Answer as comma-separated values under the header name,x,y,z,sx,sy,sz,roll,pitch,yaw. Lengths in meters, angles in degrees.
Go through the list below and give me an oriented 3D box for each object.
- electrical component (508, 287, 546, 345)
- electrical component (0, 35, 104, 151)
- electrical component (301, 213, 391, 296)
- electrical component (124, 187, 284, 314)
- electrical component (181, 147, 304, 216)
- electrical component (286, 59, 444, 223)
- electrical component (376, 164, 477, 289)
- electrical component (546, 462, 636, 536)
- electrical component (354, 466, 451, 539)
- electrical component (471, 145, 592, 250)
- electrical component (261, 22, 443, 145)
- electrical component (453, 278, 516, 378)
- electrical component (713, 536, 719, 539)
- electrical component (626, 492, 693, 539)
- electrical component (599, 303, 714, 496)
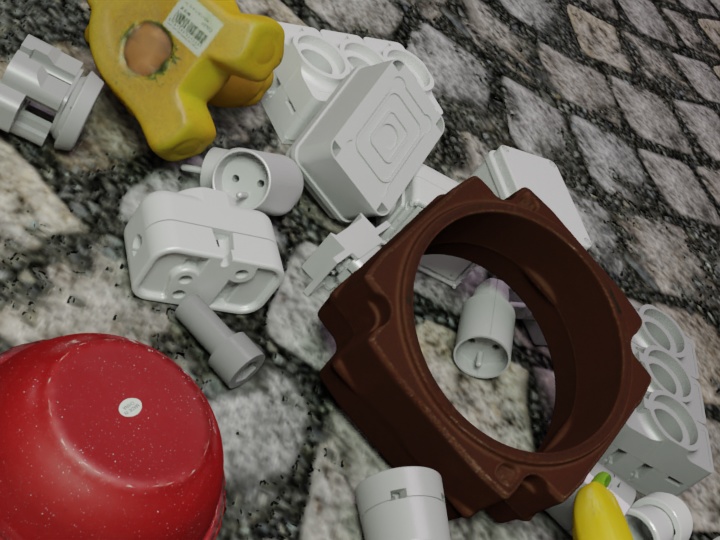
name,x,y,z,sx,sy,sz,roll,pitch,yaw
electrical component,0.147,0.023,0.898,0.077,0.047,0.065,6,49,-38
electrical component,-0.208,-0.115,0.716,0.057,0.058,0.078,26,39,-15
electrical component,0.000,0.000,0.796,0.064,0.042,0.081,46,38,6
electrical component,-0.104,-0.014,0.708,0.095,0.053,0.059,11,46,-34
electrical component,-0.089,-0.067,0.776,0.079,0.043,0.077,12,6,13
electrical component,0.004,-0.100,0.839,0.078,0.057,0.113,51,57,-28
electrical component,0.056,-0.041,0.871,0.096,0.061,0.061,26,39,-19
electrical component,0.160,0.162,0.765,0.047,0.055,0.055,40,37,5
electrical component,0.027,0.153,0.657,0.055,0.055,0.047,14,48,-32
electrical component,0.149,-0.049,0.965,0.078,0.057,0.113,12,46,-33
electrical component,-0.010,-0.158,0.929,0.150,0.061,0.089,-1,54,-42
electrical component,0.099,0.041,0.841,0.043,0.043,0.081,32,38,-12
electrical component,0.263,0.250,0.761,0.108,0.060,0.108,24,40,-22
electrical component,0.213,0.190,0.790,0.055,0.045,0.045,-8,59,-46
electrical component,0.233,0.101,0.883,0.089,0.061,0.150,29,38,-15
